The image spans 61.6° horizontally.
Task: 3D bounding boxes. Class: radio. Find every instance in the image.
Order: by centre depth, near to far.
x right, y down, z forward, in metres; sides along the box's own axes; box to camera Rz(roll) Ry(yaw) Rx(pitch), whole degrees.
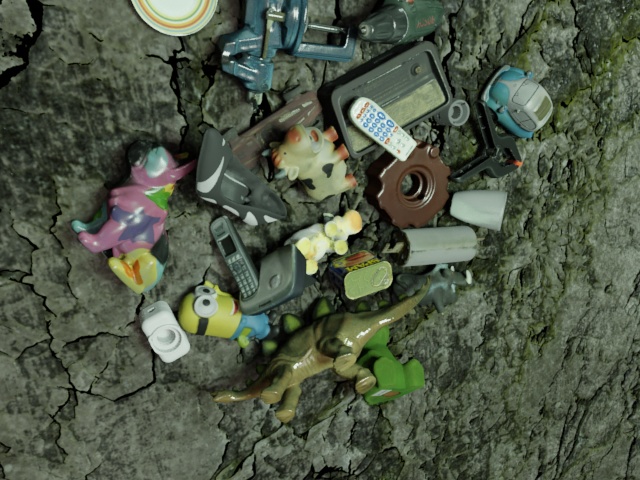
[{"bbox_3d":[0.117,-0.257,0.970,0.230,0.073,0.131,-31,117,-13],"label":"radio"}]

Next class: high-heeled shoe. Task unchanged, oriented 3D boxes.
[{"bbox_3d":[-0.116,-0.091,0.852,0.145,0.248,0.086,8,68,-6],"label":"high-heeled shoe"}]

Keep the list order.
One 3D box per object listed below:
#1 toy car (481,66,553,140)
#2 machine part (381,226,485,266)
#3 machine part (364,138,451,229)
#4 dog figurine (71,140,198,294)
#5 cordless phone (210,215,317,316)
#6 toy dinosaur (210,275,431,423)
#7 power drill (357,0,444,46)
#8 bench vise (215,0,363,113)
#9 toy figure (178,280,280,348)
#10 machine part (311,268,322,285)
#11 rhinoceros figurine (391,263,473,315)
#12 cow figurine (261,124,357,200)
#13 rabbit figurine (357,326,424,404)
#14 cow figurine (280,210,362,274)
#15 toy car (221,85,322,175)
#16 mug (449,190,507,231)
[{"bbox_3d":[0.411,-0.270,1.085,0.161,0.103,0.109,38,90,-27],"label":"toy car"},{"bbox_3d":[0.236,0.012,1.111,0.243,0.079,0.079,-5,109,-23],"label":"machine part"},{"bbox_3d":[0.176,-0.108,1.057,0.179,0.056,0.179,-8,111,-22],"label":"machine part"},{"bbox_3d":[-0.266,-0.047,0.849,0.219,0.109,0.191,-44,118,-9],"label":"dog figurine"},{"bbox_3d":[-0.105,0.027,0.915,0.089,0.147,0.184,-29,91,-51],"label":"cordless phone"},{"bbox_3d":[0.021,0.190,0.996,0.472,0.199,0.104,-20,124,-6],"label":"toy dinosaur"},{"bbox_3d":[0.128,-0.428,0.879,0.232,0.086,0.207,-21,103,-47],"label":"power drill"},{"bbox_3d":[-0.039,-0.317,0.858,0.241,0.129,0.223,0,109,-20],"label":"bench vise"},{"bbox_3d":[-0.165,0.143,0.967,0.180,0.082,0.089,22,102,-30],"label":"toy figure"},{"bbox_3d":[-0.067,0.078,1.012,0.139,0.039,0.084,-19,110,-4],"label":"machine part"},{"bbox_3d":[0.239,0.100,1.149,0.190,0.073,0.112,-3,97,-21],"label":"rhinoceros figurine"},{"bbox_3d":[-0.016,-0.130,0.910,0.127,0.085,0.194,-31,155,0],"label":"cow figurine"},{"bbox_3d":[0.122,0.239,1.103,0.121,0.170,0.159,5,146,-24],"label":"rabbit figurine"},{"bbox_3d":[-0.001,-0.002,1.000,0.167,0.098,0.068,-32,110,-32],"label":"cow figurine"},{"bbox_3d":[-0.081,-0.185,0.918,0.202,0.053,0.089,-35,114,-9],"label":"toy car"},{"bbox_3d":[0.329,-0.072,1.118,0.107,0.109,0.080,12,112,17],"label":"mug"}]
